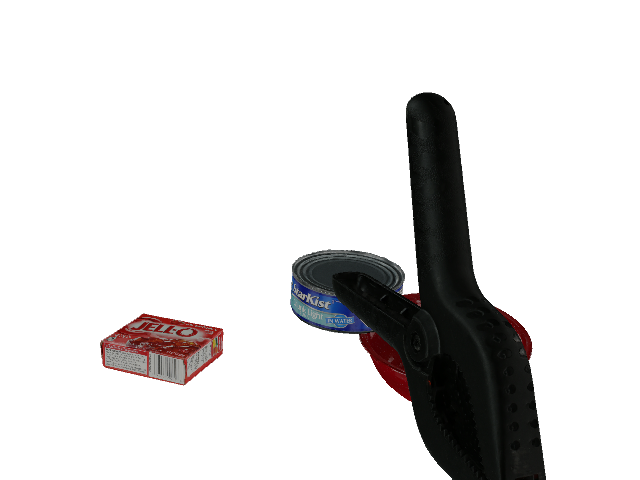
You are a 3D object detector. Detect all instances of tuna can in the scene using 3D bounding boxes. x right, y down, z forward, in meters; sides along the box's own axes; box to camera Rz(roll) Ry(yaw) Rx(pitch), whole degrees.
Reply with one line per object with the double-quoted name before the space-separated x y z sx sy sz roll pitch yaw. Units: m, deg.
"tuna can" 0.020 0.038 0.810 0.086 0.034 0.086 3 21 -2

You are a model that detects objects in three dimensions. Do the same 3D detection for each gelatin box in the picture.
"gelatin box" -0.145 0.098 0.978 0.089 0.030 0.073 9 20 21

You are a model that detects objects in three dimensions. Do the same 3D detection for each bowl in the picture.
"bowl" 0.115 0.111 1.003 0.162 0.055 0.162 2 27 -1

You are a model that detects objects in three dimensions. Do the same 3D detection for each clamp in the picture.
"clamp" 0.065 0.040 0.543 0.036 0.165 0.210 -5 46 -22
